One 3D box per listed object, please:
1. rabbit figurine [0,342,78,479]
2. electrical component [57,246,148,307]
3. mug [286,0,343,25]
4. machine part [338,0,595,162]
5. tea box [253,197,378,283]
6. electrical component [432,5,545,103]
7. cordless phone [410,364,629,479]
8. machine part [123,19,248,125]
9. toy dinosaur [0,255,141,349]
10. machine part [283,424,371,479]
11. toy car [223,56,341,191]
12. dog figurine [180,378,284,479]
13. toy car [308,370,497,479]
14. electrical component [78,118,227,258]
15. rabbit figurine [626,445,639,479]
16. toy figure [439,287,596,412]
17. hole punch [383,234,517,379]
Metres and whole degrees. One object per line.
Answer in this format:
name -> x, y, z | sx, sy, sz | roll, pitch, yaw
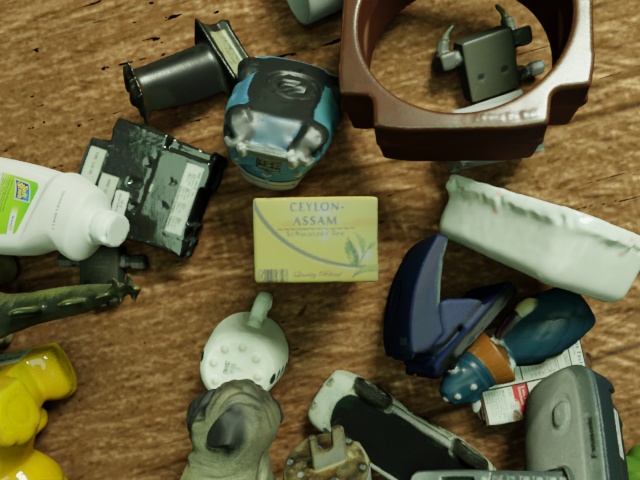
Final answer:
rabbit figurine -> -0.316, 0.208, 0.524 | 0.162, 0.122, 0.173 | -17, 109, -5
electrical component -> -0.228, 0.038, 0.564 | 0.094, 0.021, 0.063 | 0, 90, 1
mug -> 0.019, -0.275, 0.519 | 0.107, 0.109, 0.081 | -27, 81, -11
machine part -> 0.122, -0.173, 0.470 | 0.202, 0.087, 0.201 | 1, 78, 11
tea box -> -0.001, -0.001, 0.483 | 0.098, 0.169, 0.068 | -1, 90, 0
electrical component -> 0.167, -0.186, 0.543 | 0.102, 0.045, 0.078 | -24, 118, 5
cordless phone -> 0.168, 0.193, 0.474 | 0.184, 0.146, 0.088 | -14, 134, 32
machine part -> -0.129, -0.168, 0.533 | 0.139, 0.039, 0.084 | -36, 96, -28
toy dinosaur -> -0.365, 0.074, 0.482 | 0.472, 0.198, 0.105 | -12, 93, 3
machine part -> 0.013, 0.268, 0.499 | 0.079, 0.079, 0.242 | -5, 116, 2
toy car -> -0.036, -0.101, 0.514 | 0.109, 0.162, 0.102 | 11, 135, -3
dog figurine -> -0.061, 0.221, 0.493 | 0.121, 0.172, 0.190 | 41, 104, 38
toy car -> 0.083, 0.206, 0.538 | 0.202, 0.056, 0.073 | 33, 85, 0
electrical component -> -0.176, -0.055, 0.545 | 0.134, 0.058, 0.115 | 21, 89, 2
rabbit figurine -> 0.339, 0.241, 0.496 | 0.170, 0.121, 0.159 | -25, 96, 4
toy figure -> 0.176, 0.100, 0.496 | 0.154, 0.057, 0.064 | -32, 78, 4
hole punch -> 0.101, 0.063, 0.503 | 0.092, 0.142, 0.116 | 41, 78, 0
